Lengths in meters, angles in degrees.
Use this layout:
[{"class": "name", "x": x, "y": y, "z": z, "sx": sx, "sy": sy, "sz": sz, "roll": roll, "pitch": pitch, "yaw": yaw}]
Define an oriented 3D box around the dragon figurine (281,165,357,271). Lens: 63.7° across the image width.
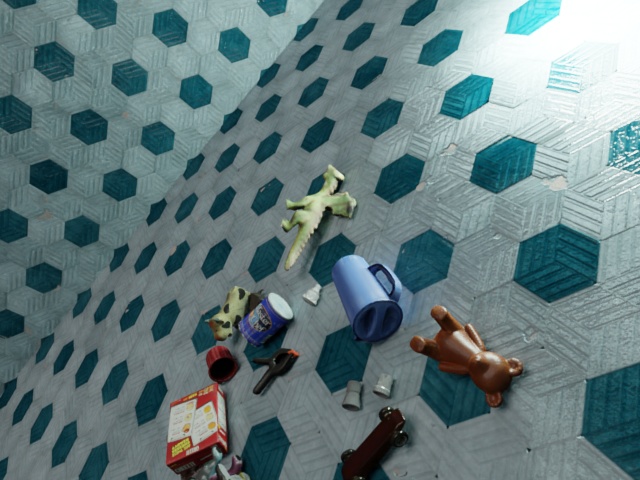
[{"class": "dragon figurine", "x": 0.005, "y": -0.087, "z": 1.721, "sx": 0.241, "sy": 0.420, "sz": 0.120, "roll": -18, "pitch": -43, "yaw": 27}]
